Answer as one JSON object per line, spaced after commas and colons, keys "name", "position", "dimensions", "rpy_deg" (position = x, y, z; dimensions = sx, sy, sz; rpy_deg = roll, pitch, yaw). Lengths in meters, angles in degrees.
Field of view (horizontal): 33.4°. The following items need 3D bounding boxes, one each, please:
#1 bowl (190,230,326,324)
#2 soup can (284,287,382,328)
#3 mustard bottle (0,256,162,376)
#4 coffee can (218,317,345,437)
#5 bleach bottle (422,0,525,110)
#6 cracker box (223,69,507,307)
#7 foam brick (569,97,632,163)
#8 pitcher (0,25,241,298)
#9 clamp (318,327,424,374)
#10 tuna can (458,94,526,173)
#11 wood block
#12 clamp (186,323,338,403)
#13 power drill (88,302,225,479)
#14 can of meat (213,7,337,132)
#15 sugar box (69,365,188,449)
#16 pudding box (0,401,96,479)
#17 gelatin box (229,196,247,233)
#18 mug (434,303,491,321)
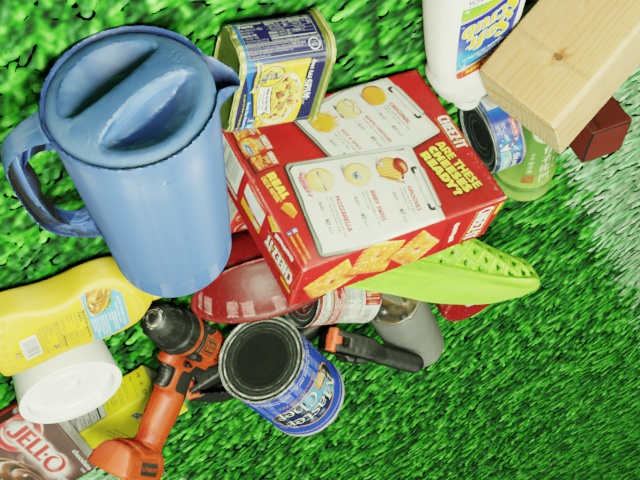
{"name": "bowl", "position": [-0.061, 0.030, 1.111], "dimensions": [0.162, 0.055, 0.162], "rpy_deg": [-14, 156, -6]}
{"name": "soup can", "position": [0.014, 0.066, 1.236], "dimensions": [0.102, 0.068, 0.069], "rpy_deg": [0, 139, -41]}
{"name": "mustard bottle", "position": [-0.228, 0.063, 1.033], "dimensions": [0.191, 0.058, 0.096], "rpy_deg": [-21, 143, -14]}
{"name": "coffee can", "position": [-0.042, 0.158, 1.225], "dimensions": [0.103, 0.103, 0.140], "rpy_deg": [-32, 148, 4]}
{"name": "bleach bottle", "position": [0.141, -0.203, 0.950], "dimensions": [0.102, 0.068, 0.251], "rpy_deg": [-29, 153, -9]}
{"name": "cracker box", "position": [0.033, -0.052, 0.966], "dimensions": [0.213, 0.164, 0.072], "rpy_deg": [-19, 154, -25]}
{"name": "foam brick", "position": [0.292, -0.134, 1.164], "dimensions": [0.053, 0.078, 0.051], "rpy_deg": [-19, 150, -14]}
{"name": "pitcher", "position": [-0.147, -0.047, 0.878], "dimensions": [0.243, 0.149, 0.145], "rpy_deg": [87, 25, -60]}
{"name": "clamp", "position": [0.040, 0.134, 1.310], "dimensions": [0.120, 0.039, 0.171], "rpy_deg": [-4, 161, 33]}
{"name": "tuna can", "position": [0.174, -0.112, 1.088], "dimensions": [0.033, 0.086, 0.086], "rpy_deg": [-22, 149, -10]}
{"name": "wood block", "position": [0.249, -0.193, 0.964], "dimensions": [0.206, 0.091, 0.090], "rpy_deg": [-49, 160, 3]}
{"name": "clamp", "position": [-0.074, 0.150, 1.317], "dimensions": [0.209, 0.036, 0.165], "rpy_deg": [-8, 142, -39]}
{"name": "power drill", "position": [-0.174, 0.162, 1.137], "dimensions": [0.187, 0.057, 0.184], "rpy_deg": [-64, 160, -8]}
{"name": "can of meat", "position": [-0.042, -0.139, 0.890], "dimensions": [0.083, 0.057, 0.102], "rpy_deg": [-13, 149, -23]}
{"name": "sugar box", "position": [-0.254, 0.218, 1.258], "dimensions": [0.176, 0.048, 0.093], "rpy_deg": [-34, 149, 5]}
{"name": "pudding box", "position": [-0.316, 0.230, 1.182], "dimensions": [0.090, 0.039, 0.113], "rpy_deg": [-31, 120, 3]}
{"name": "gelatin box", "position": [-0.055, -0.040, 1.035], "dimensions": [0.073, 0.030, 0.089], "rpy_deg": [-15, 163, -26]}
{"name": "mug", "position": [0.170, 0.040, 1.316], "dimensions": [0.093, 0.081, 0.117], "rpy_deg": [-22, 149, -12]}
